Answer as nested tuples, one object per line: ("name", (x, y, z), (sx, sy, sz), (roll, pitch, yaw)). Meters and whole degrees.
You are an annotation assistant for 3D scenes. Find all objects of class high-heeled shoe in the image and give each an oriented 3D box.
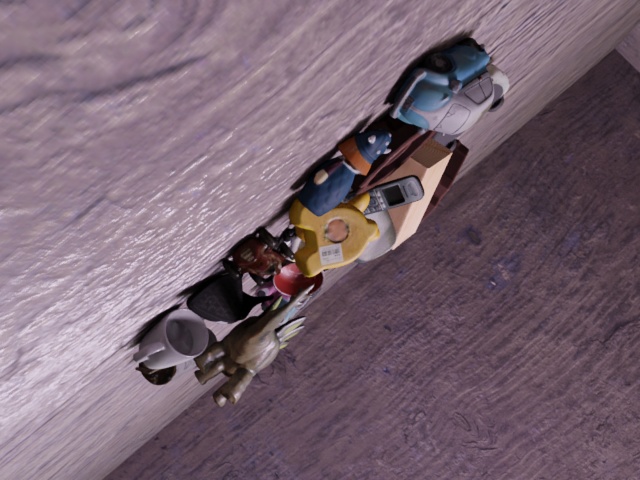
("high-heeled shoe", (-0.188, 0.112, 0.939), (0.145, 0.086, 0.248), (-14, 167, 26))

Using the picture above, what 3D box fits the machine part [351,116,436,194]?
("machine part", (0.110, -0.147, 0.848), (0.179, 0.056, 0.179), (-39, 173, -6))

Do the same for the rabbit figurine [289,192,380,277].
("rabbit figurine", (0.015, -0.027, 0.886), (0.162, 0.121, 0.173), (-21, -170, -15))

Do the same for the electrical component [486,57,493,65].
("electrical component", (0.235, -0.261, 0.853), (0.078, 0.045, 0.102), (-12, -176, 30))

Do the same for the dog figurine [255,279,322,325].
("dog figurine", (-0.073, 0.123, 1.320), (0.191, 0.108, 0.219), (-43, 176, 3))

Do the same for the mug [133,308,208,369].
("mug", (-0.250, 0.172, 0.860), (0.107, 0.081, 0.109), (-35, 177, 36))

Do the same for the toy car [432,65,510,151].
("toy car", (0.264, -0.236, 1.005), (0.201, 0.056, 0.073), (-42, 137, 21))

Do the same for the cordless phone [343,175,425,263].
("cordless phone", (0.118, -0.044, 0.973), (0.184, 0.146, 0.089), (-14, -159, 35))

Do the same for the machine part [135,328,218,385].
("machine part", (-0.266, 0.218, 1.030), (0.079, 0.079, 0.243), (-42, 172, 12))

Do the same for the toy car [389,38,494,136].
("toy car", (0.180, -0.197, 0.732), (0.162, 0.103, 0.109), (-33, 170, -32))

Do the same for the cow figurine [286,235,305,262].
("cow figurine", (-0.004, -0.004, 1.056), (0.167, 0.068, 0.098), (-20, 130, -71))

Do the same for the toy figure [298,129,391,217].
("toy figure", (0.034, -0.101, 0.752), (0.154, 0.058, 0.064), (-46, 177, 9))

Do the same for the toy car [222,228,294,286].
("toy car", (-0.092, 0.036, 0.893), (0.089, 0.053, 0.202), (-43, 166, -1))

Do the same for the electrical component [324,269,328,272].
("electrical component", (0.006, 0.031, 1.275), (0.048, 0.075, 0.119), (-38, 169, -10))

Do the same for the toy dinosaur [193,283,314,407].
("toy dinosaur", (-0.122, 0.188, 0.963), (0.198, 0.105, 0.471), (-41, 178, -28))

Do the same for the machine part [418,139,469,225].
("machine part", (0.225, -0.128, 1.182), (0.201, 0.087, 0.201), (-56, -177, -31))
